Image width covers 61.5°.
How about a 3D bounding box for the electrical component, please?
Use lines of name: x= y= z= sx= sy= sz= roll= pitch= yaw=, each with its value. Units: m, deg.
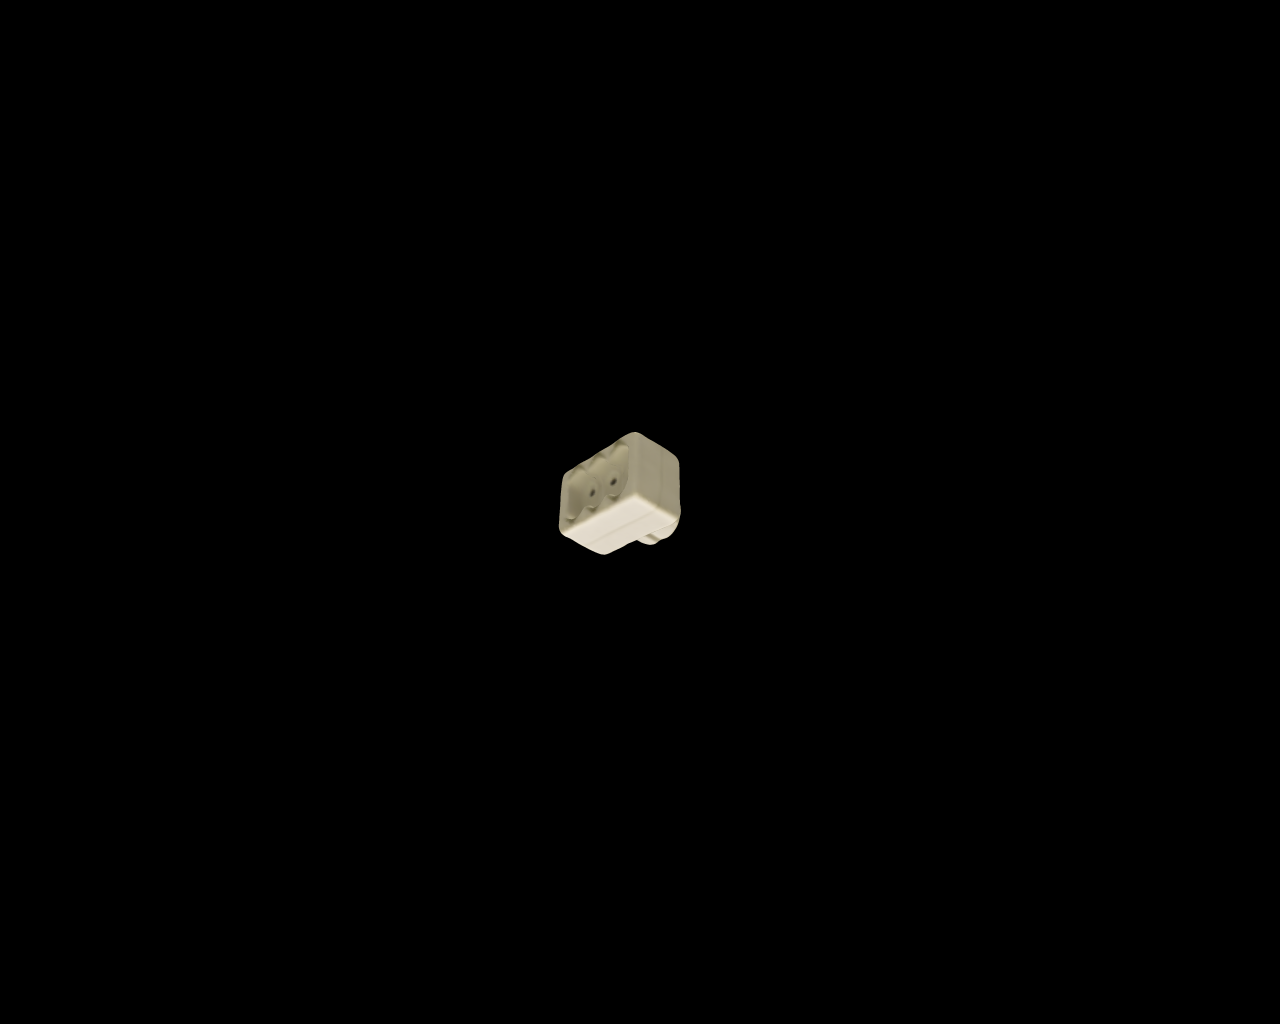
electrical component: x=0.001 y=-0.003 z=0.650 sx=0.065 sy=0.047 sz=0.076 roll=-27 pitch=-42 yaw=36
